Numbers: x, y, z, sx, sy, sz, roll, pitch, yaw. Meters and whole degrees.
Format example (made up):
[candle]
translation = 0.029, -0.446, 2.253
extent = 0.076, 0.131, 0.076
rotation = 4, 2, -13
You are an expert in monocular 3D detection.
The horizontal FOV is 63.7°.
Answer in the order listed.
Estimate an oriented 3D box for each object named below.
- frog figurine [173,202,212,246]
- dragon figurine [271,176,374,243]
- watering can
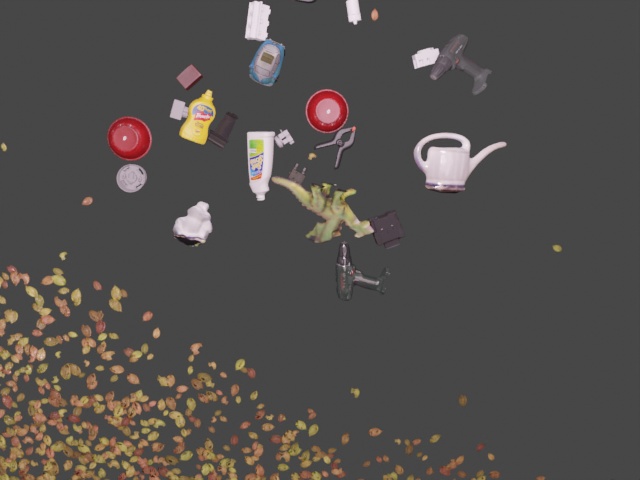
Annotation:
[frog figurine]
translation = -0.470, -0.062, 1.921
extent = 0.137, 0.163, 0.120
rotation = 4, -26, 4
[dragon figurine]
translation = 0.006, -0.097, 1.934
extent = 0.410, 0.239, 0.124
rotation = 10, 17, -1
[watering can]
translation = 0.519, -0.284, 1.926
extent = 0.348, 0.222, 0.105
rotation = 3, 11, -4
